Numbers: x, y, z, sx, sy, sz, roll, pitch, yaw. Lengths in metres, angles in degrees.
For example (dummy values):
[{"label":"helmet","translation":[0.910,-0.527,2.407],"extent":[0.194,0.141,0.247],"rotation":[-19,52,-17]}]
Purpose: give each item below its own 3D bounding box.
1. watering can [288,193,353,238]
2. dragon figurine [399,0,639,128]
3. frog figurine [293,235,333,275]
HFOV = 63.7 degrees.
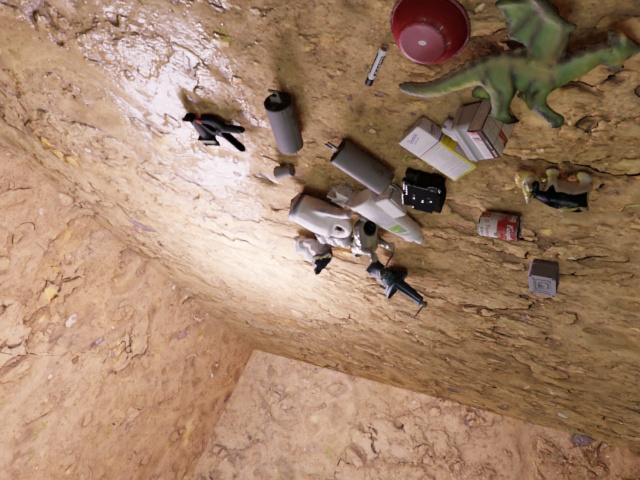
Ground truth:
[{"label":"watering can","translation":[0.005,-0.084,1.671],"extent":[0.224,0.105,0.343],"rotation":[25,167,3]},{"label":"dragon figurine","translation":[0.347,-0.335,0.932],"extent":[0.411,0.125,0.237],"rotation":[10,142,14]},{"label":"frog figurine","translation":[-0.028,0.034,1.986],"extent":[0.162,0.123,0.135],"rotation":[52,180,35]}]
